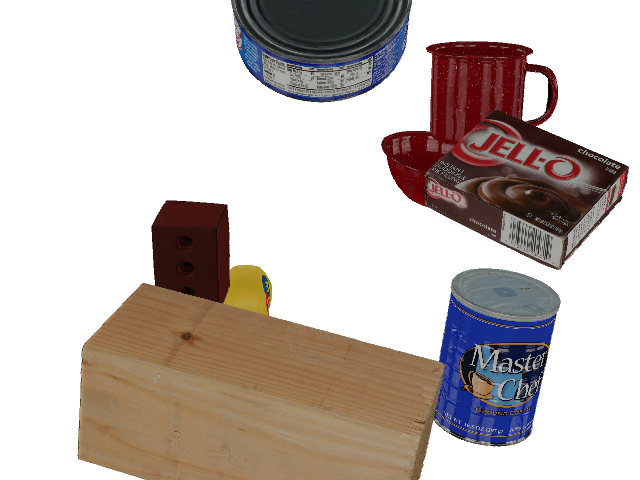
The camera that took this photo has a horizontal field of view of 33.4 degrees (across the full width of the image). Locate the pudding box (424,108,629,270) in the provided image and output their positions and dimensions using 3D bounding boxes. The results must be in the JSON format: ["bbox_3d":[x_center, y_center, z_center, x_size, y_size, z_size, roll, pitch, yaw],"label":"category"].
[{"bbox_3d":[0.143,-0.038,0.749,0.114,0.039,0.089,30,55,26],"label":"pudding box"}]

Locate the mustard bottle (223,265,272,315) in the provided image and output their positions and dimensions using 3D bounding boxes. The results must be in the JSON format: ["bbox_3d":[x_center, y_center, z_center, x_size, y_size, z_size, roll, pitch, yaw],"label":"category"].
[{"bbox_3d":[-0.081,0.082,1.154,0.058,0.096,0.191,-1,28,-3],"label":"mustard bottle"}]

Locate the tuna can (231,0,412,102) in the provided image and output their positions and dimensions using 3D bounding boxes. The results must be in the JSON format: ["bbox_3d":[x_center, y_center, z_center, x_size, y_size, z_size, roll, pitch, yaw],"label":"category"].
[{"bbox_3d":[0.001,-0.109,0.514,0.086,0.086,0.034,0,-31,0],"label":"tuna can"}]

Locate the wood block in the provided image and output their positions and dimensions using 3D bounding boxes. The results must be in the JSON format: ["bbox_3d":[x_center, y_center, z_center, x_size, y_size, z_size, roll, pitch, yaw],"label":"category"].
[{"bbox_3d":[-0.036,0.107,0.667,0.206,0.090,0.090,14,28,12],"label":"wood block"}]

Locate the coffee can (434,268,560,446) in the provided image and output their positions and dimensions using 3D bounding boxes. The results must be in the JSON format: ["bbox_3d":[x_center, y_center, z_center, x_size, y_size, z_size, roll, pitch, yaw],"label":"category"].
[{"bbox_3d":[0.166,0.111,1.029,0.103,0.140,0.103,6,22,-3],"label":"coffee can"}]

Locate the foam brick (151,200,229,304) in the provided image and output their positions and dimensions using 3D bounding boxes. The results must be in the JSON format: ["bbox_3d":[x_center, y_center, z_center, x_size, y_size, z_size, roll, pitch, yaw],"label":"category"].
[{"bbox_3d":[-0.103,0.013,0.858,0.053,0.078,0.051,2,23,6],"label":"foam brick"}]

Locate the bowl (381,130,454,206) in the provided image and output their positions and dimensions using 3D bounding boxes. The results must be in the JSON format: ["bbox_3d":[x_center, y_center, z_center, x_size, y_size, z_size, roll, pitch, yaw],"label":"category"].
[{"bbox_3d":[0.146,-0.076,1.249,0.162,0.055,0.162,8,24,-4],"label":"bowl"}]

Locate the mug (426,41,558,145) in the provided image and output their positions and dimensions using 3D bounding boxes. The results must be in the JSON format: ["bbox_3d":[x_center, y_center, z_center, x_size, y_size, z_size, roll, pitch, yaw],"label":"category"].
[{"bbox_3d":[0.151,-0.129,0.946,0.117,0.081,0.093,4,19,13],"label":"mug"}]
